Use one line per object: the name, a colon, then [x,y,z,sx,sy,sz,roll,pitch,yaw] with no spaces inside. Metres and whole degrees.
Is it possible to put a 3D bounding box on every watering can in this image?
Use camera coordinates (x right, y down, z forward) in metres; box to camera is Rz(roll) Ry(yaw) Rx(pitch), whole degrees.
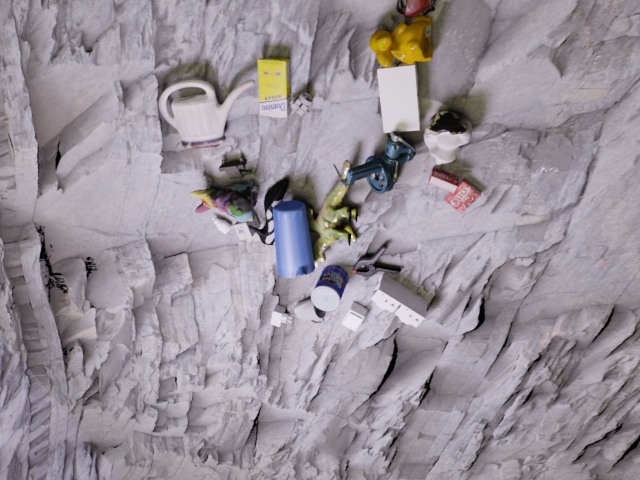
watering can: [-0.356,-0.406,1.658,0.347,0.106,0.220,-1,117,17]

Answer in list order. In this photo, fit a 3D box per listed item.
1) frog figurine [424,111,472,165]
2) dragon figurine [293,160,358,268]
frog figurine: [0.378,-0.298,1.516,0.137,0.125,0.156,-11,150,13]
dragon figurine: [0.005,-0.087,1.724,0.243,0.124,0.402,8,118,22]
